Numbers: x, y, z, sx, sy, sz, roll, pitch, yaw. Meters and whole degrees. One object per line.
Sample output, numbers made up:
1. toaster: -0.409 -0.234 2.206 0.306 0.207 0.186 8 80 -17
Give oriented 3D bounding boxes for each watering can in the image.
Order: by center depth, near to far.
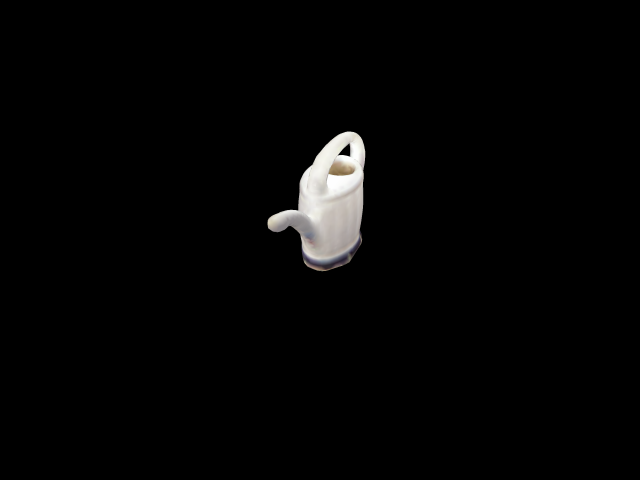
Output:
1. watering can: 0.003 -0.043 0.850 0.104 0.219 0.355 14 37 19
